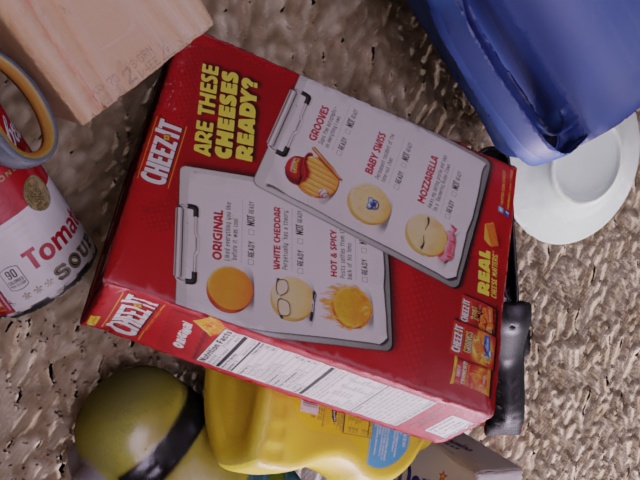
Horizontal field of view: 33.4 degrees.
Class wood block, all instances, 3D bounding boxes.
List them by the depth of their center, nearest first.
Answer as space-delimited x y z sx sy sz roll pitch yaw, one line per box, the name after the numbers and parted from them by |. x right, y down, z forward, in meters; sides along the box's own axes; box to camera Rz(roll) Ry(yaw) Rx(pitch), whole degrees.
-0.155 -0.167 0.518 0.090 0.091 0.206 -41 117 -15 | wood block

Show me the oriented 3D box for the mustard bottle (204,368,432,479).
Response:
0.015 0.103 0.665 0.191 0.058 0.096 20 60 -44 | mustard bottle

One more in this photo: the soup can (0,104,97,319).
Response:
-0.171 -0.017 0.558 0.068 0.069 0.102 -37 117 -16 | soup can

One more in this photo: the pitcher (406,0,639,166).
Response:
0.100 -0.169 0.633 0.145 0.149 0.242 -42 115 -2 | pitcher

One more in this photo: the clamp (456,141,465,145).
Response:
0.022 -0.010 0.686 0.171 0.039 0.120 -22 118 -16 | clamp

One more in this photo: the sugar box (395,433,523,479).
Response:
0.083 0.225 0.745 0.048 0.093 0.176 1 101 -29 | sugar box

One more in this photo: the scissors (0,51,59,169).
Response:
-0.208 -0.094 0.482 0.201 0.016 0.096 43 60 -20 | scissors

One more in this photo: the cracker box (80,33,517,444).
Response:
-0.004 0.001 0.586 0.213 0.072 0.164 20 58 -14 | cracker box

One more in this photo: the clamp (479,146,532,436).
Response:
0.123 0.053 0.724 0.036 0.164 0.210 -3 137 8 | clamp
